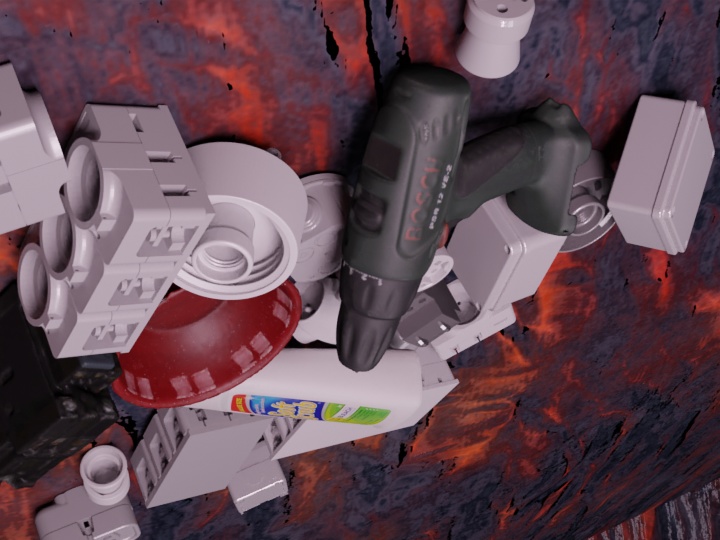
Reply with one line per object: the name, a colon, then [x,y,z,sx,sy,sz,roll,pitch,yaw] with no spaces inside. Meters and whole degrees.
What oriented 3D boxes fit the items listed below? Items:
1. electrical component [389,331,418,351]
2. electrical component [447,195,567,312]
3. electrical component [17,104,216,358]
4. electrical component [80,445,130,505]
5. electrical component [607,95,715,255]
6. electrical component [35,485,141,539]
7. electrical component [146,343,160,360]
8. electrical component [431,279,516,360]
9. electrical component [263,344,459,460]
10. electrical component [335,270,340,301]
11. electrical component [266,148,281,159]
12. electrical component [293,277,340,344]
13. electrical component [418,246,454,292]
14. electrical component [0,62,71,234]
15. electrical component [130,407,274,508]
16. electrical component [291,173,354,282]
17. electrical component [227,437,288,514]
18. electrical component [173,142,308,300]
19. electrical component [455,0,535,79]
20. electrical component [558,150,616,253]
electrical component: [0.030,0.070,1.078,0.066,0.048,0.055,5,147,-47]
electrical component: [0.127,-0.023,0.963,0.057,0.078,0.113,-19,153,-22]
electrical component: [-0.163,-0.022,0.681,0.062,0.089,0.150,-4,145,-39]
electrical component: [-0.250,0.203,1.058,0.045,0.045,0.055,-18,153,-18]
electrical component: [0.267,-0.083,0.949,0.109,0.056,0.108,37,70,-61]
electrical component: [-0.284,0.261,1.116,0.095,0.059,0.053,-20,153,-15]
electrical component: [-0.182,0.068,0.893,0.061,0.035,0.035,-41,157,-16]
electrical component: [0.107,0.044,1.095,0.089,0.050,0.055,-29,154,2]
electrical component: [-0.005,0.132,1.132,0.186,0.060,0.105,-8,152,-34]
electrical component: [0.000,0.000,0.911,0.043,0.043,0.062,9,115,-50]
electrical component: [-0.070,-0.061,0.759,0.035,0.035,0.061,-9,146,-33]
electrical component: [-0.038,0.042,0.962,0.079,0.044,0.077,-22,147,32]
electrical component: [0.047,-0.014,0.938,0.055,0.047,0.055,-21,153,-11]
electrical component: [-0.200,-0.067,0.609,0.056,0.050,0.089,-20,153,-14]
electrical component: [-0.158,0.163,1.051,0.089,0.061,0.150,-8,148,-34]
electrical component: [-0.035,-0.032,0.825,0.080,0.051,0.080,-21,153,-11]
electrical component: [-0.122,0.233,1.222,0.062,0.061,0.096,-22,161,-10]
electrical component: [-0.090,-0.026,0.726,0.108,0.060,0.108,0,136,0]
electrical component: [0.090,-0.162,0.713,0.045,0.045,0.055,-19,152,-16]
electrical component: [0.192,-0.065,0.989,0.099,0.064,0.099,-16,138,-14]
